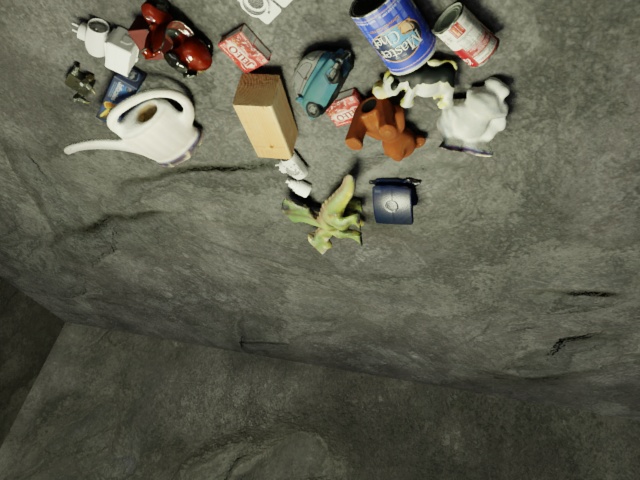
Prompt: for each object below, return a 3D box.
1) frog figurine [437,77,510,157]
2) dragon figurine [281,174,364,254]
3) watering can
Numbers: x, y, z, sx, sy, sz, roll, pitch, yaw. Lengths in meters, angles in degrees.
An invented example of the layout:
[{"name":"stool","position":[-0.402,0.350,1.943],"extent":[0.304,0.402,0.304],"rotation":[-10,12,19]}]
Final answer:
[{"name":"frog figurine","position":[0.322,-0.264,1.072],"extent":[0.138,0.124,0.156],"rotation":[18,114,11]},{"name":"dragon figurine","position":[0.004,-0.074,1.465],"extent":[0.243,0.125,0.401],"rotation":[3,149,13]},{"name":"watering can","position":[-0.452,-0.263,1.309],"extent":[0.345,0.106,0.221],"rotation":[-24,146,18]}]
